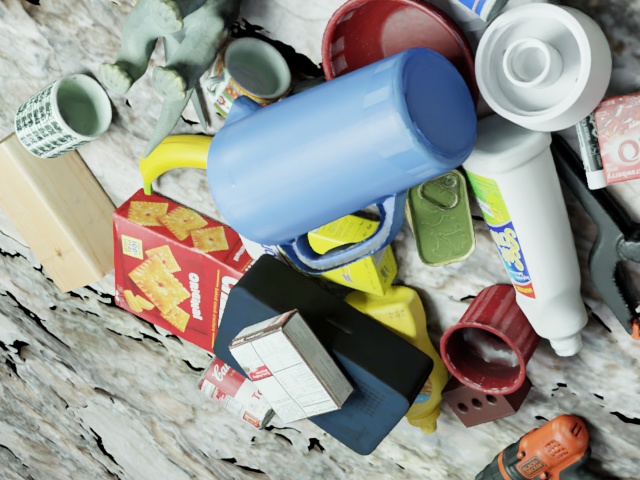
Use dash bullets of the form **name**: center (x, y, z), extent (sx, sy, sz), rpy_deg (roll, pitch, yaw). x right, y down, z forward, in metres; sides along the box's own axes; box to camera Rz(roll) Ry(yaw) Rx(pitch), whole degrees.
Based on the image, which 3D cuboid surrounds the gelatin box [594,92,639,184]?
- **gelatin box**: center (0.280, -0.090, 0.897), extent (0.089, 0.030, 0.073), rpy_deg (-9, 94, 35)

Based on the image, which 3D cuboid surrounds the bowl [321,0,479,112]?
- **bowl**: center (0.083, -0.164, 0.984), extent (0.162, 0.055, 0.162), rpy_deg (22, 136, 22)

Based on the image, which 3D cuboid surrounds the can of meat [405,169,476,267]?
- **can of meat**: center (0.110, -0.039, 1.037), extent (0.057, 0.084, 0.102), rpy_deg (-14, 120, 1)

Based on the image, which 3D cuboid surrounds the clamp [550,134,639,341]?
- **clamp**: center (0.283, -0.004, 0.982), extent (0.165, 0.036, 0.210), rpy_deg (16, 127, 28)

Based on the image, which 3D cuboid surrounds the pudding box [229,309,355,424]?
- **pudding box**: center (-0.031, 0.136, 1.125), extent (0.090, 0.039, 0.113), rpy_deg (-24, 109, 41)

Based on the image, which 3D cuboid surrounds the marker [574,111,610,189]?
- **marker**: center (0.230, -0.105, 0.930), extent (0.020, 0.020, 0.121), rpy_deg (-10, 99, 40)

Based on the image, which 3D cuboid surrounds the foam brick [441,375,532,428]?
- **foam brick**: center (0.183, 0.165, 1.179), extent (0.053, 0.051, 0.078), rpy_deg (51, 137, -9)

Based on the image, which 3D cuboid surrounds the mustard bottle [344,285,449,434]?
- **mustard bottle**: center (0.095, 0.144, 1.220), extent (0.096, 0.058, 0.191), rpy_deg (-6, 119, 34)

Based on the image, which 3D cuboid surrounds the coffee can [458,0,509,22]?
- **coffee can**: center (0.109, -0.258, 0.859), extent (0.140, 0.102, 0.103), rpy_deg (37, 137, 6)

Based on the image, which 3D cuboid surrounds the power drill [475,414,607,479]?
- **power drill**: center (0.283, 0.297, 1.206), extent (0.187, 0.057, 0.185), rpy_deg (41, 137, 1)

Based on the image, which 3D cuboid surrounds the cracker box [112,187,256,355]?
- **cracker box**: center (-0.153, 0.051, 1.319), extent (0.214, 0.072, 0.164), rpy_deg (25, 135, 17)

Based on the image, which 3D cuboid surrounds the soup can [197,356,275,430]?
- **soup can**: center (-0.101, 0.195, 1.397), extent (0.102, 0.068, 0.069), rpy_deg (33, 136, 10)

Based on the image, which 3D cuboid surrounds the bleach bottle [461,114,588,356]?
- **bleach bottle**: center (0.206, 0.007, 1.012), extent (0.251, 0.068, 0.103), rpy_deg (65, 168, -24)

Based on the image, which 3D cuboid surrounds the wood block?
- **wood block**: center (-0.338, -0.046, 1.364), extent (0.091, 0.090, 0.206), rpy_deg (-17, 111, 42)

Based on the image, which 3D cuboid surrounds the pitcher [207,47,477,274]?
- **pitcher**: center (0.023, -0.074, 0.970), extent (0.149, 0.145, 0.243), rpy_deg (34, 146, -32)

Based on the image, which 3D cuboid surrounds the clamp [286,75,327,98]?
- **clamp**: center (-0.003, -0.105, 1.111), extent (0.120, 0.039, 0.172), rpy_deg (37, 141, -10)

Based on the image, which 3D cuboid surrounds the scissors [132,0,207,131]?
- **scissors**: center (-0.141, -0.213, 1.141), extent (0.096, 0.016, 0.201), rpy_deg (-11, 116, 41)

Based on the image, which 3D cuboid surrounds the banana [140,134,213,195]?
- **banana**: center (-0.145, -0.092, 1.229), extent (0.198, 0.037, 0.069), rpy_deg (-2, 138, 39)

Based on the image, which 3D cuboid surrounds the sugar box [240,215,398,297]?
- **sugar box**: center (-0.008, 0.002, 1.177), extent (0.176, 0.048, 0.093), rpy_deg (13, 148, 26)

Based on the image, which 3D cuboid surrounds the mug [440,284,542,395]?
- **mug**: center (0.177, 0.105, 1.113), extent (0.093, 0.081, 0.117), rpy_deg (44, 137, -2)
